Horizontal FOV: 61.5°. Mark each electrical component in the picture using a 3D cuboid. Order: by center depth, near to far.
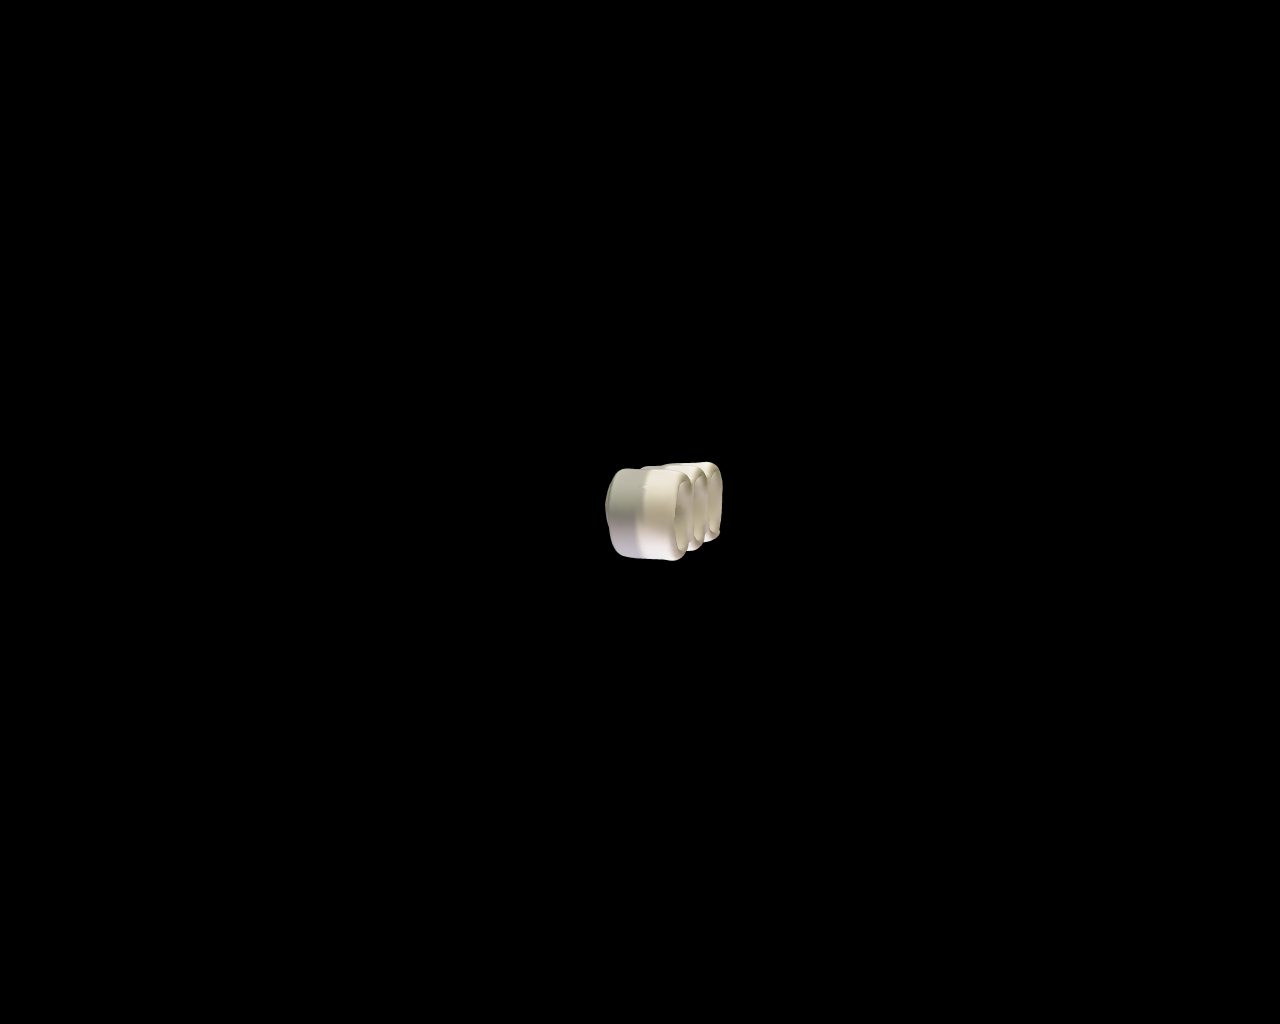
[{"bbox_3d":[0.001,-0.003,0.650,0.074,0.052,0.138,1,5,15],"label":"electrical component"}]
